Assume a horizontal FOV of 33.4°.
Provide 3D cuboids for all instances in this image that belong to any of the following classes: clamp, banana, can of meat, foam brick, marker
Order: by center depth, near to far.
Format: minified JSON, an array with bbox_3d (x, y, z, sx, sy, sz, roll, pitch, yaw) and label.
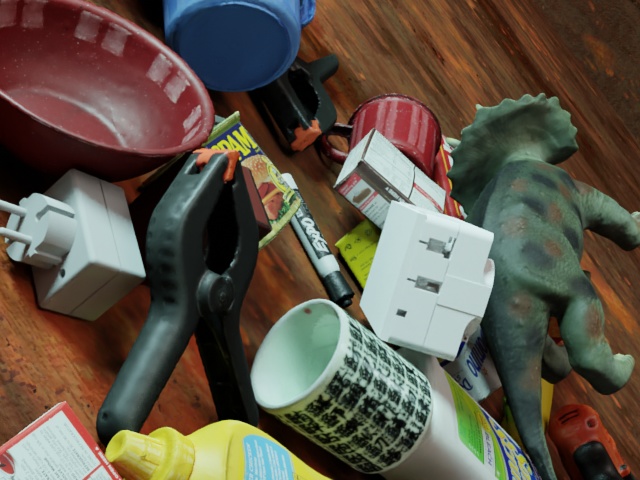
[{"bbox_3d":[-0.073,0.035,0.580,0.120,0.039,0.171,-4,94,-62],"label":"clamp"},{"bbox_3d":[-0.078,-0.010,0.666,0.052,0.078,0.051,23,36,-48],"label":"foam brick"},{"bbox_3d":[-0.065,-0.033,0.748,0.084,0.058,0.102,52,24,-7],"label":"can of meat"},{"bbox_3d":[-0.006,0.001,0.850,0.020,0.020,0.121,6,52,-58],"label":"marker"},{"bbox_3d":[0.188,0.145,0.953,0.037,0.070,0.197,10,13,15],"label":"banana"},{"bbox_3d":[-0.036,-0.161,0.993,0.164,0.036,0.210,35,27,-28],"label":"clamp"}]

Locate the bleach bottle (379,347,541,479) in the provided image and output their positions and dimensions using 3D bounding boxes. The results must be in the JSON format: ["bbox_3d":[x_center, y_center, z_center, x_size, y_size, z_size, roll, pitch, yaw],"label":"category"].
[{"bbox_3d":[0.133,0.185,0.799,0.250,0.068,0.102,41,26,-30],"label":"bleach bottle"}]

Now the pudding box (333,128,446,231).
[{"bbox_3d":[0.061,-0.042,0.902,0.090,0.039,0.113,40,18,-6],"label":"pudding box"}]

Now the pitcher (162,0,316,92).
[{"bbox_3d":[-0.071,-0.240,0.922,0.149,0.145,0.243,-2,51,-6],"label":"pitcher"}]

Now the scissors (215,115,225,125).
[{"bbox_3d":[-0.118,-0.083,0.768,0.201,0.016,0.096,24,39,-46],"label":"scissors"}]

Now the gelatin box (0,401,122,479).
[{"bbox_3d":[-0.122,0.122,0.467,0.073,0.030,0.089,54,24,-1],"label":"gelatin box"}]

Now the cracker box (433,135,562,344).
[{"bbox_3d":[0.171,-0.002,1.102,0.213,0.072,0.164,36,29,-32],"label":"cracker box"}]

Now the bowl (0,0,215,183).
[{"bbox_3d":[-0.147,-0.083,0.639,0.162,0.055,0.162,24,31,-16],"label":"bowl"}]

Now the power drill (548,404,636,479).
[{"bbox_3d":[0.261,0.249,0.886,0.184,0.057,0.188,56,6,-27],"label":"power drill"}]

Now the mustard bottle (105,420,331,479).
[{"bbox_3d":[-0.032,0.148,0.556,0.191,0.058,0.096,38,35,-30],"label":"mustard bottle"}]

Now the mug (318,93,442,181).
[{"bbox_3d":[0.055,-0.081,1.002,0.117,0.093,0.081,17,37,-3],"label":"mug"}]

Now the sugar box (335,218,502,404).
[{"bbox_3d":[0.090,0.060,0.906,0.176,0.048,0.093,54,23,9],"label":"sugar box"}]
